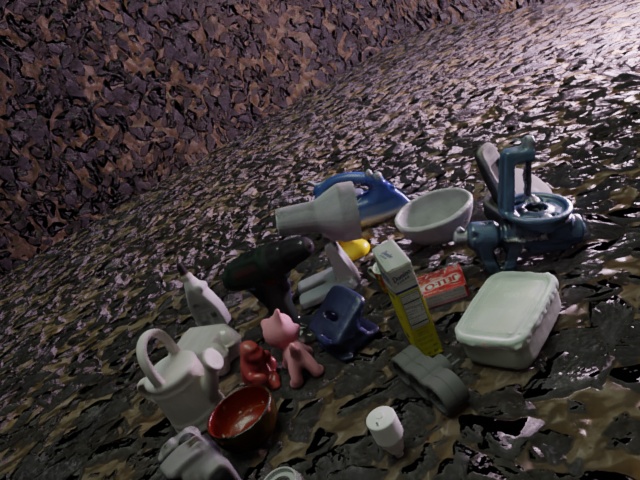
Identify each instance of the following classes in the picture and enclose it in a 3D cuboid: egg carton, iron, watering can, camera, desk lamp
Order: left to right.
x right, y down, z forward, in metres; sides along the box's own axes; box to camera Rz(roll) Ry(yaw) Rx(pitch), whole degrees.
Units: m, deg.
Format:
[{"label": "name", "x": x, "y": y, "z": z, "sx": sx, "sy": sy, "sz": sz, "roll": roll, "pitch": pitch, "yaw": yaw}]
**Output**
[{"label": "watering can", "x": -0.243, "y": 0.233, "z": 0.986, "sx": 0.173, "sy": 0.194, "sz": 0.100, "roll": -27, "pitch": 24, "yaw": 0}, {"label": "camera", "x": -0.201, "y": 0.349, "z": 0.821, "sx": 0.137, "sy": 0.101, "sz": 0.142, "roll": -39, "pitch": 26, "yaw": -26}, {"label": "egg carton", "x": -0.230, "y": 0.223, "z": 1.148, "sx": 0.150, "sy": 0.069, "sz": 0.107, "roll": -12, "pitch": 27, "yaw": 30}, {"label": "desk lamp", "x": 0.011, "y": 0.004, "z": 1.172, "sx": 0.203, "sy": 0.214, "sz": 0.118, "roll": -24, "pitch": 24, "yaw": 5}, {"label": "iron", "x": 0.091, "y": -0.113, "z": 1.422, "sx": 0.257, "sy": 0.142, "sz": 0.119, "roll": -13, "pitch": 27, "yaw": 28}]

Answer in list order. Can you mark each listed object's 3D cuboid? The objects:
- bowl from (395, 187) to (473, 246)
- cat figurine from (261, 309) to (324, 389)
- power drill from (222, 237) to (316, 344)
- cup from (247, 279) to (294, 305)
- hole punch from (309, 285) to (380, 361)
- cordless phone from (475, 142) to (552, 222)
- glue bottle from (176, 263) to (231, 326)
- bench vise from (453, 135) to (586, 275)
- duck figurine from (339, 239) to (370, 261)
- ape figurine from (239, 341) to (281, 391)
[{"label": "bowl", "x": 0.244, "y": -0.037, "z": 1.193, "sx": 0.167, "sy": 0.075, "sz": 0.167, "roll": -22, "pitch": 24, "yaw": 11}, {"label": "cat figurine", "x": -0.057, "y": 0.178, "z": 1.004, "sx": 0.067, "sy": 0.118, "sz": 0.127, "roll": -30, "pitch": 24, "yaw": -9}, {"label": "power drill", "x": -0.069, "y": 0.094, "z": 1.076, "sx": 0.228, "sy": 0.209, "sz": 0.076, "roll": -9, "pitch": 29, "yaw": 34}, {"label": "cup", "x": -0.109, "y": 0.111, "z": 1.223, "sx": 0.117, "sy": 0.095, "sz": 0.092, "roll": -11, "pitch": 28, "yaw": 32}, {"label": "hole punch", "x": 0.035, "y": 0.145, "z": 1.012, "sx": 0.101, "sy": 0.091, "sz": 0.108, "roll": -36, "pitch": 25, "yaw": -21}, {"label": "cordless phone", "x": 0.364, "y": -0.117, "z": 1.098, "sx": 0.093, "sy": 0.185, "sz": 0.148, "roll": 0, "pitch": 35, "yaw": 45}, {"label": "glue bottle", "x": -0.267, "y": 0.122, "z": 1.265, "sx": 0.078, "sy": 0.173, "sz": 0.037, "roll": -16, "pitch": 26, "yaw": 22}, {"label": "bench vise", "x": 0.324, "y": -0.052, "z": 0.960, "sx": 0.207, "sy": 0.220, "sz": 0.121, "roll": -28, "pitch": 24, "yaw": -3}, {"label": "duck figurine", "x": 0.052, "y": 0.000, "z": 1.299, "sx": 0.104, "sy": 0.086, "sz": 0.077, "roll": -12, "pitch": 28, "yaw": 30}, {"label": "ape figurine", "x": -0.113, "y": 0.218, "z": 1.011, "sx": 0.076, "sy": 0.092, "sz": 0.078, "roll": -9, "pitch": 29, "yaw": 34}]
